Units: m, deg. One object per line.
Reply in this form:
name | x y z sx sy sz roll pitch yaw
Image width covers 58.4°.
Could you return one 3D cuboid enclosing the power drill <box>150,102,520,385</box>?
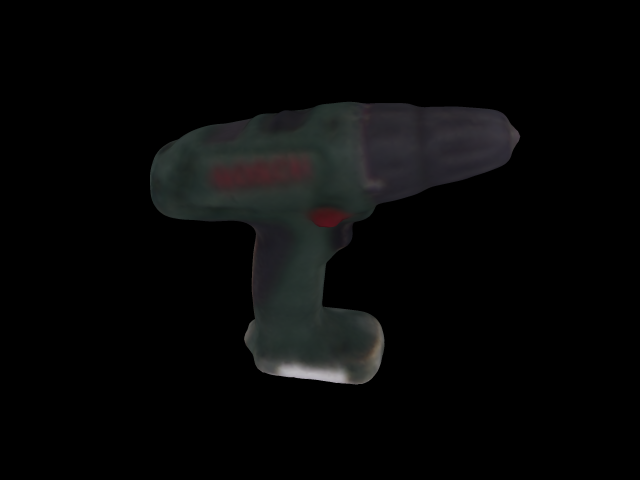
power drill | 0.004 0.001 0.400 0.229 0.208 0.075 5 36 7
